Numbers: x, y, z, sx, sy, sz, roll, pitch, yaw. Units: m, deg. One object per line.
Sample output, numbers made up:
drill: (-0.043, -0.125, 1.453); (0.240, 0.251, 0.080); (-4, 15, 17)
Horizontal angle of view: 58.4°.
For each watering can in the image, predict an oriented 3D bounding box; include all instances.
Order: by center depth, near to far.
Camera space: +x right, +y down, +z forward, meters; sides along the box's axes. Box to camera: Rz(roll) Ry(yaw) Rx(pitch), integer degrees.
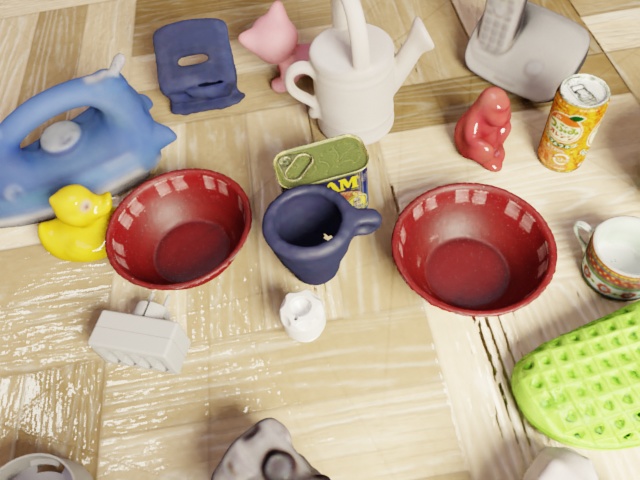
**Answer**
watering can: (0.045, -0.217, 0.679); (0.173, 0.194, 0.100); (-32, 58, -15)

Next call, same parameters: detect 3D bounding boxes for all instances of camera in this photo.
camera: (-0.046, 0.232, 0.437); (0.137, 0.101, 0.142); (-37, 60, -18)

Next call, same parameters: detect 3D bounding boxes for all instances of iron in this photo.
iron: (-0.314, -0.117, 0.682); (0.258, 0.142, 0.118); (-31, 58, -15)

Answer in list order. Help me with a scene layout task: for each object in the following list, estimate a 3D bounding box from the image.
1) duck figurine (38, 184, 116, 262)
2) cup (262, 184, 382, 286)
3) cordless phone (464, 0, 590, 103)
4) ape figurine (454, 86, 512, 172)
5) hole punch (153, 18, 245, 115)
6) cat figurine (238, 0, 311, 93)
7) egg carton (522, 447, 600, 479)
duck figurine: (-0.273, -0.026, 0.648); (0.104, 0.086, 0.077); (-13, 55, -2)
cup: (0.005, 0.002, 0.593); (0.117, 0.095, 0.091); (-7, 55, 2)
cordless phone: (0.260, -0.273, 0.699); (0.147, 0.185, 0.094); (35, 66, 26)
ape figurine: (0.197, -0.137, 0.670); (0.078, 0.092, 0.076); (-36, 59, -17)
hole punch: (-0.165, -0.236, 0.778); (0.108, 0.091, 0.101); (-11, 55, -1)
cat figurine: (-0.038, -0.258, 0.763); (0.127, 0.118, 0.067); (5, 56, 10)
egg carton: (0.180, 0.237, 0.427); (0.107, 0.069, 0.150); (35, 66, 26)
